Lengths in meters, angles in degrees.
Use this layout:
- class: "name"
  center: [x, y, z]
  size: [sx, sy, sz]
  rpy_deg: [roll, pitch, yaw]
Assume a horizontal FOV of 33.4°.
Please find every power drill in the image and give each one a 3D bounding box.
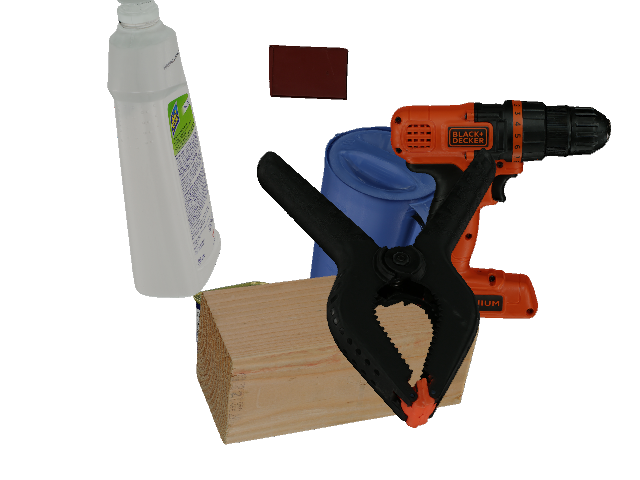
- class: "power drill"
  center: [0.153, -0.028, 0.924]
  size: [0.184, 0.188, 0.057]
  rpy_deg: [1, 15, 9]

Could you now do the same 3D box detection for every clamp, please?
- class: "clamp"
  center: [0.038, 0.018, 0.678]
  size: [0.164, 0.210, 0.036]
  rpy_deg: [3, -37, -2]

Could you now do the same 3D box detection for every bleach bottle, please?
- class: "bleach bottle"
  center: [-0.131, -0.080, 0.870]
  size: [0.068, 0.251, 0.102]
  rpy_deg: [1, 32, 7]

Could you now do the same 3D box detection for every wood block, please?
- class: "wood block"
  center: [0.011, 0.090, 0.871]
  size: [0.205, 0.090, 0.091]
  rpy_deg: [-6, 35, -20]

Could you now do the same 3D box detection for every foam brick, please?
- class: "foam brick"
  center: [-0.013, -0.170, 1.081]
  size: [0.078, 0.051, 0.053]
  rpy_deg: [1, 12, -5]

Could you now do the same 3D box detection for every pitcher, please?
- class: "pitcher"
  center: [0.059, 0.007, 1.208]
  size: [0.145, 0.243, 0.149]
  rpy_deg: [13, 40, 3]

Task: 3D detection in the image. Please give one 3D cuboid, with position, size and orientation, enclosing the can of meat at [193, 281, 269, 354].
- class: "can of meat"
  center: [-0.096, 0.101, 1.244]
  size: [0.101, 0.084, 0.058]
  rpy_deg: [-10, 19, -36]
